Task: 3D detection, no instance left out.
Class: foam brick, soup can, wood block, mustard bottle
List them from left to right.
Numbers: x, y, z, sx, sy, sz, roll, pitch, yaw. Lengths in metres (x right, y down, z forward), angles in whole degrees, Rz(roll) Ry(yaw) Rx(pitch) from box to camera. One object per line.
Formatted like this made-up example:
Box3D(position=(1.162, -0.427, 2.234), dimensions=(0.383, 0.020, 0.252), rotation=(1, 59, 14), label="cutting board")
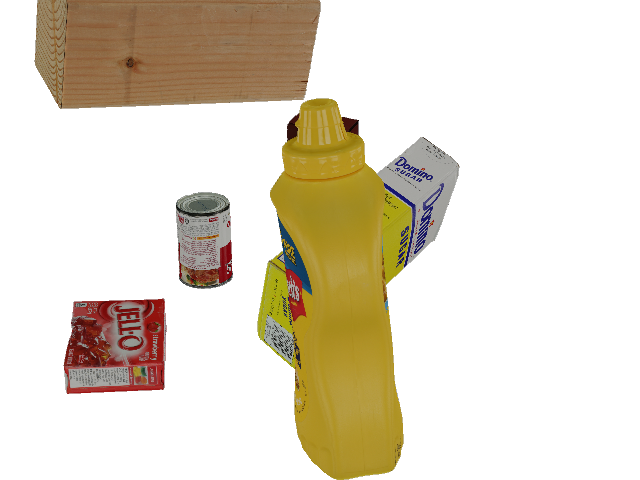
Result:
Box3D(position=(-0.115, -0.167, 0.861), dimensions=(0.205, 0.091, 0.090), rotation=(-6, 35, -27), label="wood block")
Box3D(position=(-0.144, -0.001, 1.322), dimensions=(0.068, 0.102, 0.068), rotation=(0, 26, 0), label="soup can")
Box3D(position=(0.003, -0.121, 1.299), dimensions=(0.078, 0.053, 0.051), rotation=(12, 31, 18), label="foam brick")
Box3D(position=(0.008, 0.021, 0.555), dimensions=(0.058, 0.192, 0.096), rotation=(-7, 23, -5), label="mustard bottle")

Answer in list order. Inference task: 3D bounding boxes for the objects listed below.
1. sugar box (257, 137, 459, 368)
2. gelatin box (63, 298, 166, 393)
Box3D(position=(0.030, 0.007, 0.777), dimensions=(0.048, 0.093, 0.176), rotation=(39, 55, 20), label="sugar box")
Box3D(position=(-0.156, 0.079, 0.824), dimensions=(0.073, 0.030, 0.089), rotation=(-1, 31, -6), label="gelatin box")
